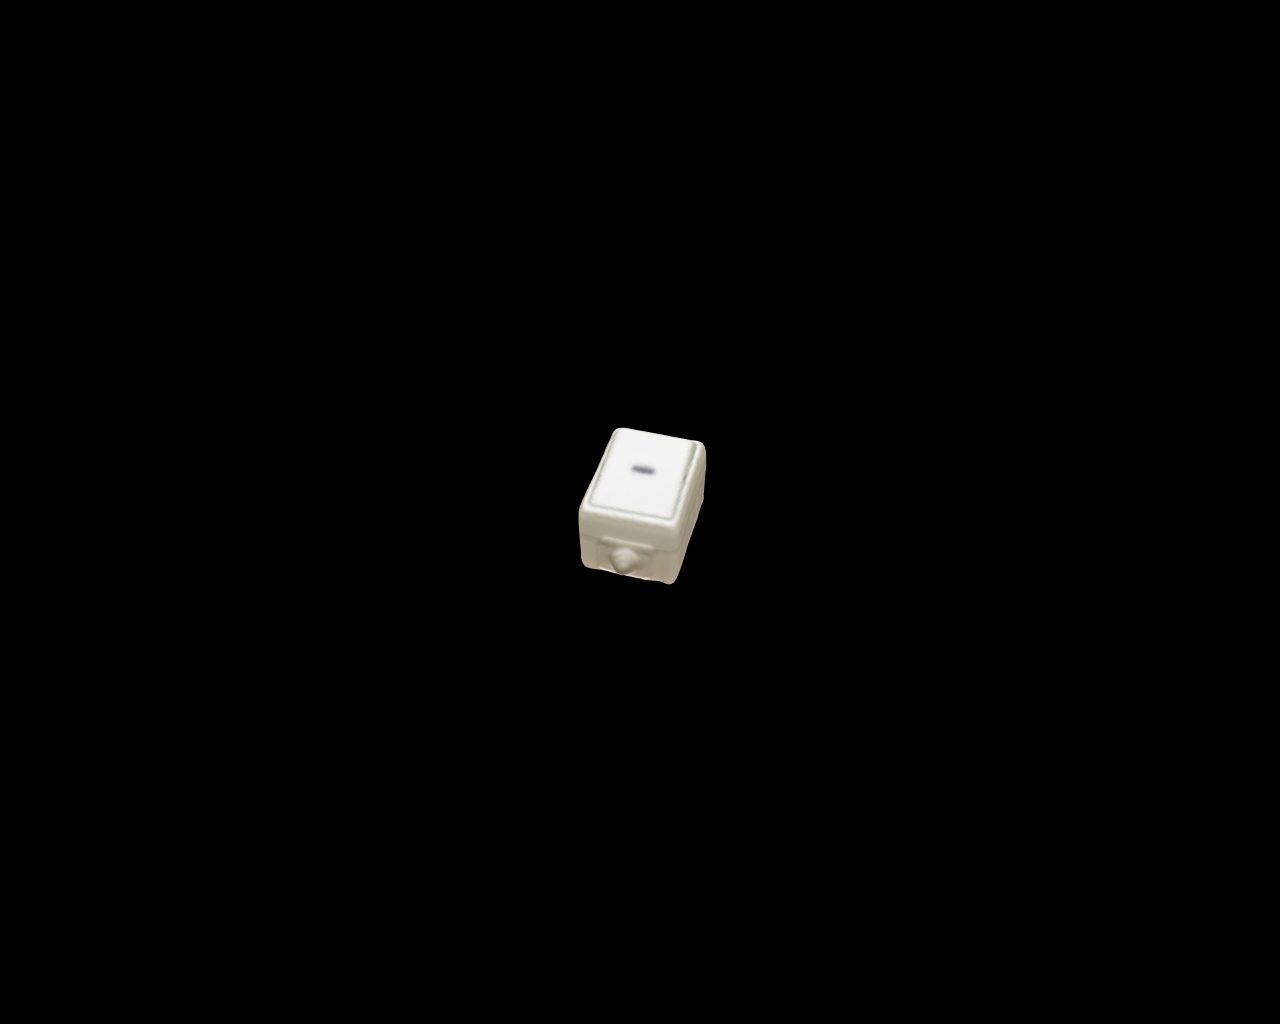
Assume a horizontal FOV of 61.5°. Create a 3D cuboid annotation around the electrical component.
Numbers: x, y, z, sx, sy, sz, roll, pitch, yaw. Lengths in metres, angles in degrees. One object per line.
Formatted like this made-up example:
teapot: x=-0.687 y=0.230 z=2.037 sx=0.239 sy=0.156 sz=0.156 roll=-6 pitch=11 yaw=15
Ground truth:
electrical component: x=0.001 y=-0.003 z=0.650 sx=0.062 sy=0.061 sz=0.096 roll=11 pitch=47 yaw=11
